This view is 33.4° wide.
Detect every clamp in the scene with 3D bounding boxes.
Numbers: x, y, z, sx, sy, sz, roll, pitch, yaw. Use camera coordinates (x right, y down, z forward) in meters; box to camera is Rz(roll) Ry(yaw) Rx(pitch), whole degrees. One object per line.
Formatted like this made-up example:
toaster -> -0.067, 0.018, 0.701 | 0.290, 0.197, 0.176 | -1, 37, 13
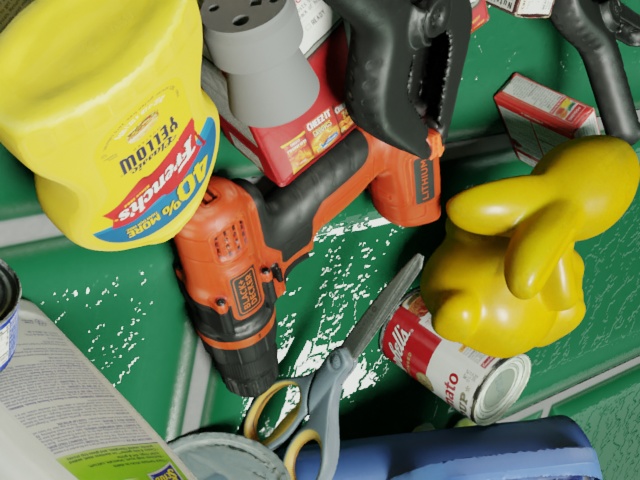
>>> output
clamp -> 0.196, -0.149, 0.760 | 0.171, 0.039, 0.120 | 36, 50, -38
clamp -> 0.048, -0.124, 0.525 | 0.164, 0.036, 0.210 | -52, 151, -21

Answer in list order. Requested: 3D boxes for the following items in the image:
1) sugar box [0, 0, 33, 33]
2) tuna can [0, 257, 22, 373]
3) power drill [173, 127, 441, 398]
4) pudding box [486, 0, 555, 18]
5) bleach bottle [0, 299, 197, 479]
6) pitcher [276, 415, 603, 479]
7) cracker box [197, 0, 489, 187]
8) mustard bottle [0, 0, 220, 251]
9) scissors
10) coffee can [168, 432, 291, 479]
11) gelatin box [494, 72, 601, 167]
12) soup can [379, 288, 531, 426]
sugar box -> -0.164, -0.121, 0.427 | 0.093, 0.048, 0.176 | -51, 141, -2
tuna can -> -0.183, 0.035, 0.494 | 0.085, 0.086, 0.034 | -17, 130, -39
power drill -> -0.005, 0.001, 0.685 | 0.187, 0.057, 0.184 | -37, 143, -24
pudding box -> 0.108, -0.197, 0.626 | 0.039, 0.090, 0.113 | -13, 126, -40
bleach bottle -> -0.114, 0.115, 0.492 | 0.102, 0.251, 0.068 | -4, 120, -46
pitcher -> 0.087, 0.201, 0.809 | 0.242, 0.145, 0.149 | -1, 107, -12
cracker box -> -0.008, -0.156, 0.544 | 0.164, 0.072, 0.213 | -40, 140, -12
mustard bottle -> -0.091, -0.044, 0.502 | 0.096, 0.058, 0.191 | -45, 164, -15
scissors -> 0.017, 0.102, 0.717 | 0.016, 0.096, 0.202 | 8, 141, -45
coffee can -> -0.075, 0.219, 0.739 | 0.102, 0.103, 0.140 | -21, 132, -36
gelatin box -> 0.178, -0.079, 0.807 | 0.030, 0.073, 0.089 | -49, 142, -9
soup can -> 0.105, 0.090, 0.836 | 0.068, 0.102, 0.068 | -28, 136, -31
